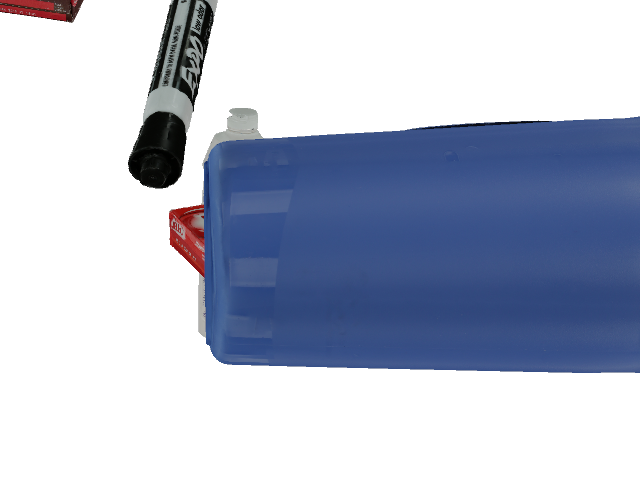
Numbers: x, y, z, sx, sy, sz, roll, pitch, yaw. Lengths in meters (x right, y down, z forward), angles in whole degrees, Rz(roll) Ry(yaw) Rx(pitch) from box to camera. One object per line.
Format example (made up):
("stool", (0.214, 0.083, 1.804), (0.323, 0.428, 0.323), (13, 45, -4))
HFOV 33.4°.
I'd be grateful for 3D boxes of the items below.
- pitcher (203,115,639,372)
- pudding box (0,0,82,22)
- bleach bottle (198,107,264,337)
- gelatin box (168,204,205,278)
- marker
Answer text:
("pitcher", (0.064, -0.002, 0.535), (0.242, 0.145, 0.149), (-1, -6, -7))
("pudding box", (-0.237, -0.226, 0.883), (0.090, 0.039, 0.113), (8, 37, -5))
("bleach bottle", (-0.078, -0.012, 1.119), (0.103, 0.251, 0.068), (14, 23, 25))
("gelatin box", (-0.049, -0.003, 0.723), (0.089, 0.030, 0.073), (-11, 30, -28))
("marker", (-0.055, -0.062, 0.406), (0.020, 0.020, 0.121), (0, 43, 3))
